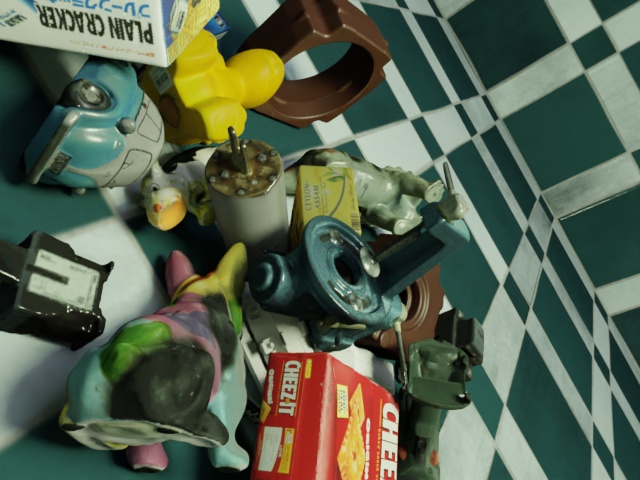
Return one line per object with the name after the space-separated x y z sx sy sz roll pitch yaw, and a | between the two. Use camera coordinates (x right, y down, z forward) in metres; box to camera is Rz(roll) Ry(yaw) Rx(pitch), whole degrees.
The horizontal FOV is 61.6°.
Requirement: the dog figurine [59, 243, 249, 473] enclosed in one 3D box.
-0.121 0.079 0.472 0.191 0.109 0.219 68 16 -50 | dog figurine

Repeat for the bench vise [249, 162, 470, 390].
0.059 0.036 0.543 0.223 0.240 0.129 29 38 -33 | bench vise

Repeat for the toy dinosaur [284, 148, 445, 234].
0.042 -0.083 0.839 0.404 0.131 0.192 17 8 -34 | toy dinosaur

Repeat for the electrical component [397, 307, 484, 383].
0.191 0.171 0.840 0.058 0.134 0.115 49 32 -20 | electrical component

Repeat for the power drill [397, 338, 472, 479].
0.132 0.243 0.669 0.232 0.086 0.207 -72 163 -55 | power drill

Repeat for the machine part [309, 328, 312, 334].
0.036 0.118 0.751 0.138 0.039 0.084 31 39 -37 | machine part

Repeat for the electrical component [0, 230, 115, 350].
-0.229 0.035 0.427 0.119 0.048 0.075 27 46 -42 | electrical component

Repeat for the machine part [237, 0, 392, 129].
-0.010 -0.273 0.831 0.201 0.201 0.087 8 58 -52 | machine part

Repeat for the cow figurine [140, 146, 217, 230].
-0.147 -0.066 0.596 0.098 0.068 0.167 33 26 15 | cow figurine

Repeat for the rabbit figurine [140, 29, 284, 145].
-0.118 -0.172 0.645 0.173 0.162 0.122 -37 96 -36 | rabbit figurine

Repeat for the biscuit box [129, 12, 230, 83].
-0.195 -0.265 0.697 0.062 0.059 0.203 52 33 -14 | biscuit box

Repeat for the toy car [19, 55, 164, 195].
-0.204 -0.103 0.514 0.103 0.109 0.162 36 31 -27 | toy car

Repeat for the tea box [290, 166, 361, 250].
-0.001 -0.002 0.667 0.068 0.169 0.098 0 55 -9 | tea box

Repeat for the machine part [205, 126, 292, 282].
-0.071 -0.023 0.578 0.243 0.079 0.079 90 -2 -55 | machine part

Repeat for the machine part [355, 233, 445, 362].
0.106 0.079 0.740 0.179 0.056 0.179 1 88 -45 | machine part
